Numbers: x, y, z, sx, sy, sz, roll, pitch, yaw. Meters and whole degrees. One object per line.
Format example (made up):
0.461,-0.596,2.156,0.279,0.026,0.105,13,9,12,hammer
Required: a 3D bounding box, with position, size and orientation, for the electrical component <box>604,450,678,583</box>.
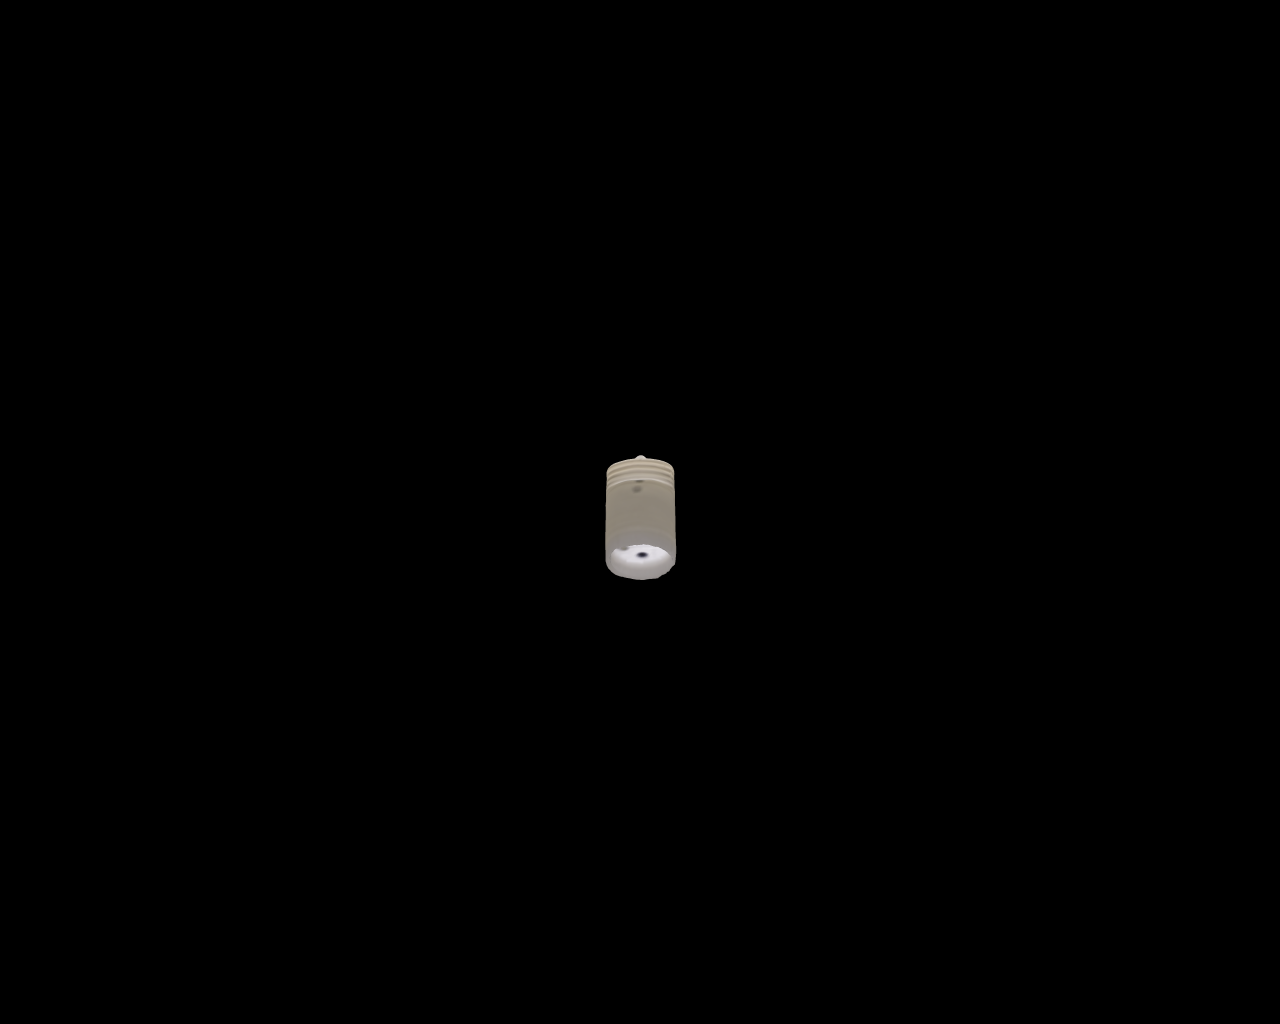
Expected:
0.001,-0.003,0.650,0.043,0.081,0.043,0,-34,0,electrical component
